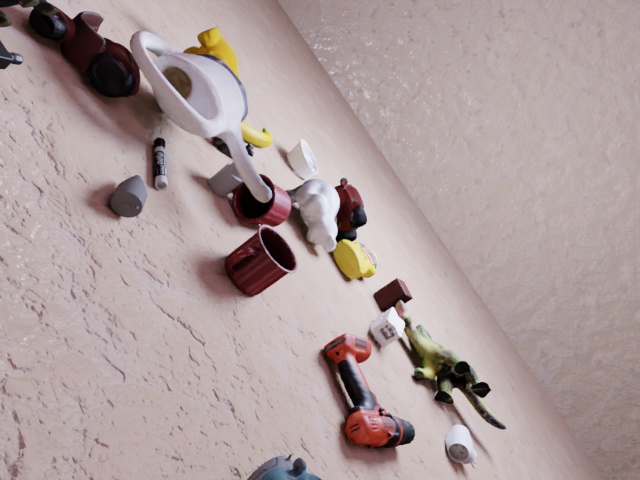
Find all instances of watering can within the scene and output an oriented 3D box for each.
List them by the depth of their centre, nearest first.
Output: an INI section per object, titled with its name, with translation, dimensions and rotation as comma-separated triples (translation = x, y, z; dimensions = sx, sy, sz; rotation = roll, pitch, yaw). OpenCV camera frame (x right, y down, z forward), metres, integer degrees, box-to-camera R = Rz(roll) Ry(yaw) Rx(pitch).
[watering can]
translation = -0.186, -0.220, 0.901
dimensions = 0.346, 0.103, 0.228
rotation = 50, 20, -8

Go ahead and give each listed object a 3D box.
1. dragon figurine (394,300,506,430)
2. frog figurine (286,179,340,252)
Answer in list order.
[dragon figurine]
translation = 0.313, 0.302, 1.308
dimensions = 0.405, 0.121, 0.247
rotation = 47, 12, -24
[frog figurine]
translation = 0.004, -0.059, 1.178
dimensions = 0.162, 0.123, 0.134
rotation = 53, -5, 37
